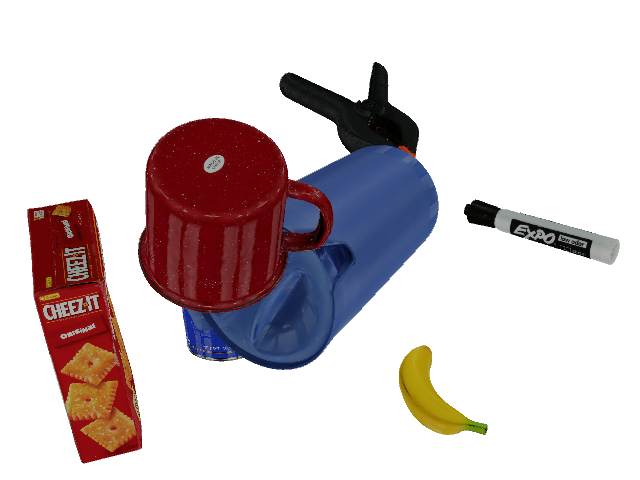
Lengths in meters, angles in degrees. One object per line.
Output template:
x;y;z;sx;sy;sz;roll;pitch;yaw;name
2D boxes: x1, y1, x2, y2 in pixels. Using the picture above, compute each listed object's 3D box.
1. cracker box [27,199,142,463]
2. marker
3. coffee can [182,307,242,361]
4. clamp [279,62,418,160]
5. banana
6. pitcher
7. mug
-0.239;0.090;1.085;0.072;0.214;0.164;-12;34;-11;cracker box
0.162;-0.008;0.794;0.121;0.020;0.020;19;10;32;marker
-0.117;0.057;1.264;0.103;0.140;0.103;-4;26;2;coffee can
0.034;-0.121;1.044;0.120;0.039;0.171;-10;41;-16;clamp
0.127;0.178;1.257;0.069;0.037;0.198;9;21;-19;banana
0.000;0.004;0.929;0.149;0.145;0.242;23;31;21;pitcher
-0.050;-0.016;0.633;0.117;0.093;0.081;6;-39;-3;mug
